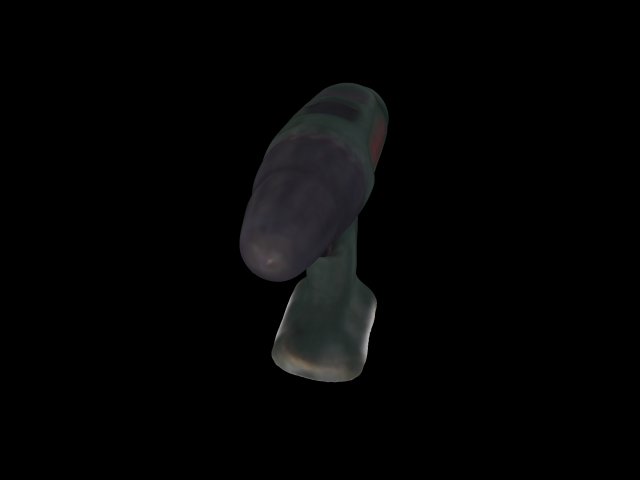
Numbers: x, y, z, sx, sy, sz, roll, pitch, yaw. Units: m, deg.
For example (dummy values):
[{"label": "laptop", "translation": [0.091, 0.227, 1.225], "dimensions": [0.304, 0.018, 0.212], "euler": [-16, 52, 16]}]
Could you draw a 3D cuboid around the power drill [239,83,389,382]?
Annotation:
[{"label": "power drill", "translation": [0.004, 0.001, 0.400], "dimensions": [0.075, 0.208, 0.229], "euler": [8, 44, 9]}]
